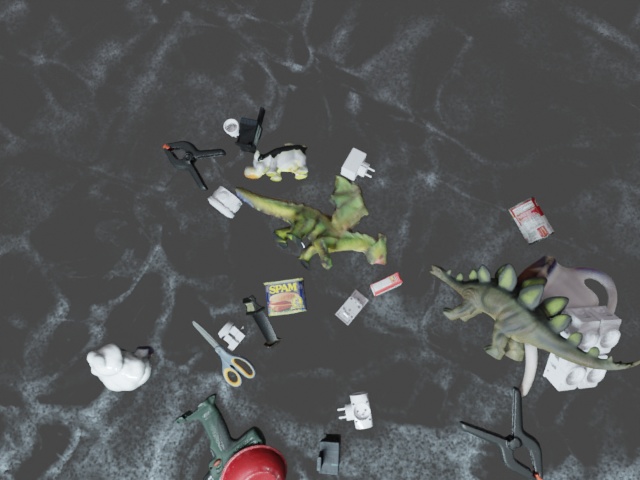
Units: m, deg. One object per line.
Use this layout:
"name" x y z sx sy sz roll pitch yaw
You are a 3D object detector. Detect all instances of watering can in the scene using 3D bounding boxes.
"watering can" 0.531 0.187 1.217 0.225 0.104 0.346 44 95 6

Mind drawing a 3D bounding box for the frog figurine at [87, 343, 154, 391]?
"frog figurine" -0.490 0.311 1.245 0.137 0.158 0.123 11 84 7

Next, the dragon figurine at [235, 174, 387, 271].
"dragon figurine" 0.004 -0.066 1.315 0.412 0.120 0.246 43 70 8
